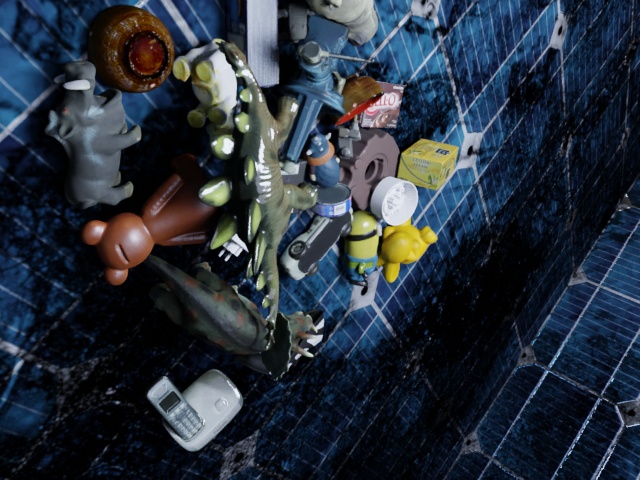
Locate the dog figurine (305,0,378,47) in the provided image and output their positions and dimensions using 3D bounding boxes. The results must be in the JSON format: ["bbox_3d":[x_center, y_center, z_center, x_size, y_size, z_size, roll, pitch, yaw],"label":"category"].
[{"bbox_3d":[0.047,-0.372,0.873,0.190,0.121,0.172,51,42,-48],"label":"dog figurine"}]

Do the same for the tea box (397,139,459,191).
[{"bbox_3d":[0.249,-0.176,1.230,0.169,0.098,0.068,-41,143,-58],"label":"tea box"}]

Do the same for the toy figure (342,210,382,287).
[{"bbox_3d":[0.091,0.020,1.222,0.089,0.082,0.180,-17,126,-43],"label":"toy figure"}]

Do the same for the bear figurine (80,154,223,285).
[{"bbox_3d":[-0.248,-0.029,0.804,0.196,0.132,0.120,-28,123,-9],"label":"bear figurine"}]

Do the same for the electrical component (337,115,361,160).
[{"bbox_3d":[0.057,-0.197,1.044,0.102,0.045,0.078,-3,87,-84],"label":"electrical component"}]

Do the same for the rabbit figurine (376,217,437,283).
[{"bbox_3d":[0.182,0.014,1.281,0.162,0.122,0.173,-49,172,13],"label":"rabbit figurine"}]

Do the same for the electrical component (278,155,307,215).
[{"bbox_3d":[-0.090,-0.087,0.973,0.115,0.058,0.134,-7,117,-44],"label":"electrical component"}]

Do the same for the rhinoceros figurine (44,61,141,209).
[{"bbox_3d":[-0.300,-0.135,0.703,0.112,0.073,0.190,-8,120,-34],"label":"rhinoceros figurine"}]

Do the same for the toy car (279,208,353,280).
[{"bbox_3d":[-0.002,-0.003,1.124,0.202,0.056,0.073,-49,134,-18],"label":"toy car"}]

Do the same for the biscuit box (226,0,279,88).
[{"bbox_3d":[-0.102,-0.336,0.809,0.063,0.059,0.202,-21,127,-38],"label":"biscuit box"}]

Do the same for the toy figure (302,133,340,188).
[{"bbox_3d":[0.000,-0.154,1.018,0.064,0.058,0.154,-64,156,-20],"label":"toy figure"}]

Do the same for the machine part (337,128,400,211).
[{"bbox_3d":[0.103,-0.151,1.154,0.179,0.056,0.179,-28,131,-38],"label":"machine part"}]

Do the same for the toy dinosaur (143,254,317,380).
[{"bbox_3d":[-0.157,0.137,0.923,0.404,0.192,0.131,35,82,-53],"label":"toy dinosaur"}]

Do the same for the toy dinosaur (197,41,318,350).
[{"bbox_3d":[-0.092,-0.053,0.809,0.198,0.105,0.470,-51,138,-49],"label":"toy dinosaur"}]

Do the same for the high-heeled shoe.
[{"bbox_3d":[-0.076,0.205,1.143,0.248,0.086,0.145,22,93,-58],"label":"high-heeled shoe"}]

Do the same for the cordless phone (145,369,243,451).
[{"bbox_3d":[-0.241,0.290,1.009,0.146,0.089,0.184,-42,133,-24],"label":"cordless phone"}]

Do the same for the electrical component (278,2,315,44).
[{"bbox_3d":[-0.043,-0.361,0.892,0.094,0.021,0.063,-27,130,-38],"label":"electrical component"}]

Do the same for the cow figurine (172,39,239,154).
[{"bbox_3d":[-0.154,-0.211,0.818,0.098,0.068,0.167,-62,151,-43],"label":"cow figurine"}]

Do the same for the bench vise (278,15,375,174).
[{"bbox_3d":[-0.017,-0.224,0.875,0.129,0.224,0.240,20,96,-8],"label":"bench vise"}]
